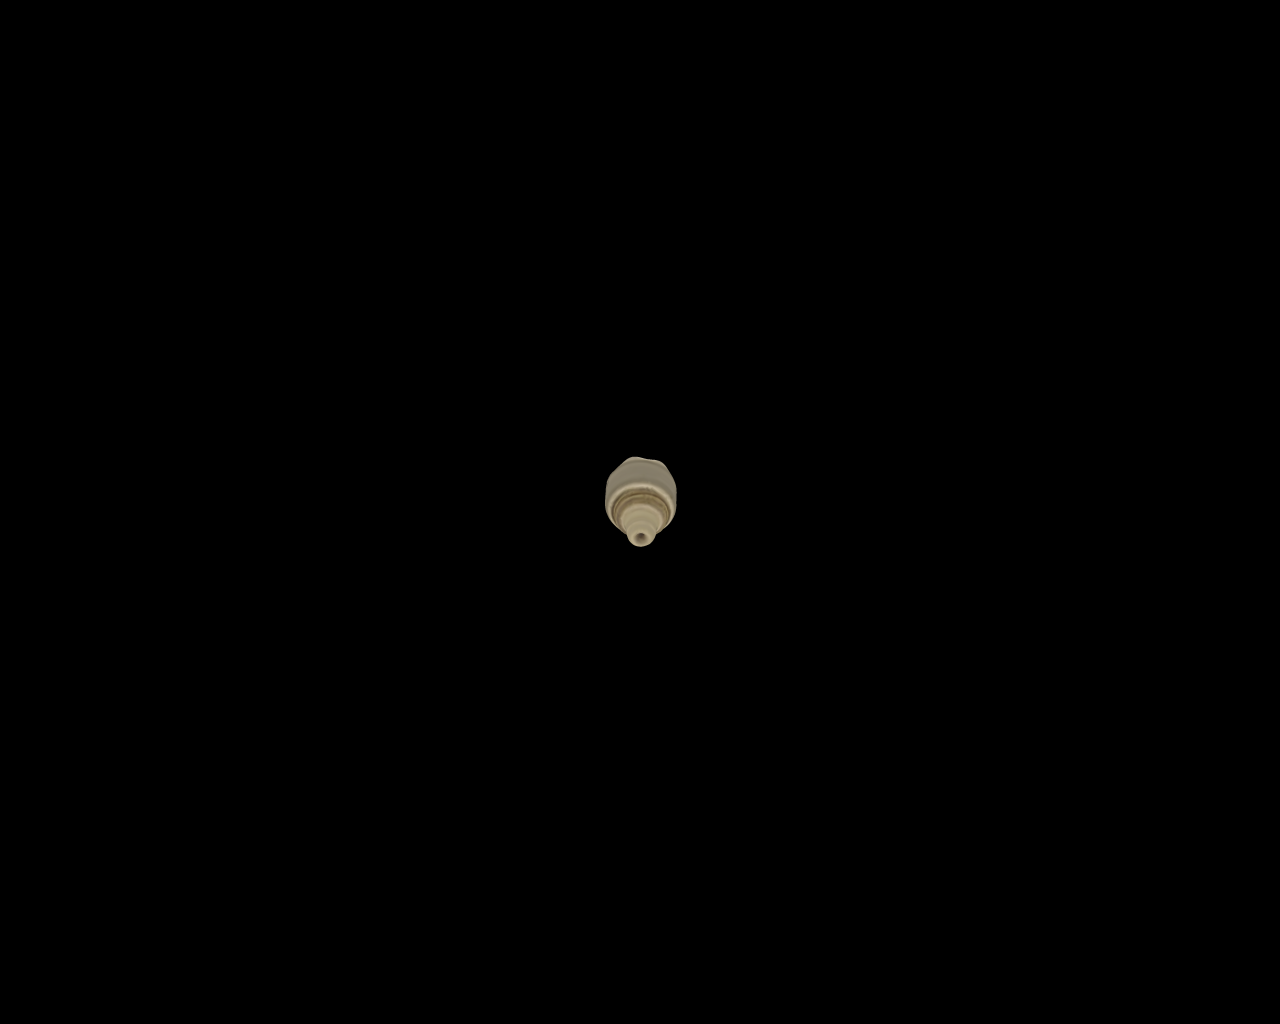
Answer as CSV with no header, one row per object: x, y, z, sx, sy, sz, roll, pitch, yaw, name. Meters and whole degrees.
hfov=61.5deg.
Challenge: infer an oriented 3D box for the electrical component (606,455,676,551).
0.001,-0.003,0.650,0.043,0.043,0.062,0,37,0,electrical component
